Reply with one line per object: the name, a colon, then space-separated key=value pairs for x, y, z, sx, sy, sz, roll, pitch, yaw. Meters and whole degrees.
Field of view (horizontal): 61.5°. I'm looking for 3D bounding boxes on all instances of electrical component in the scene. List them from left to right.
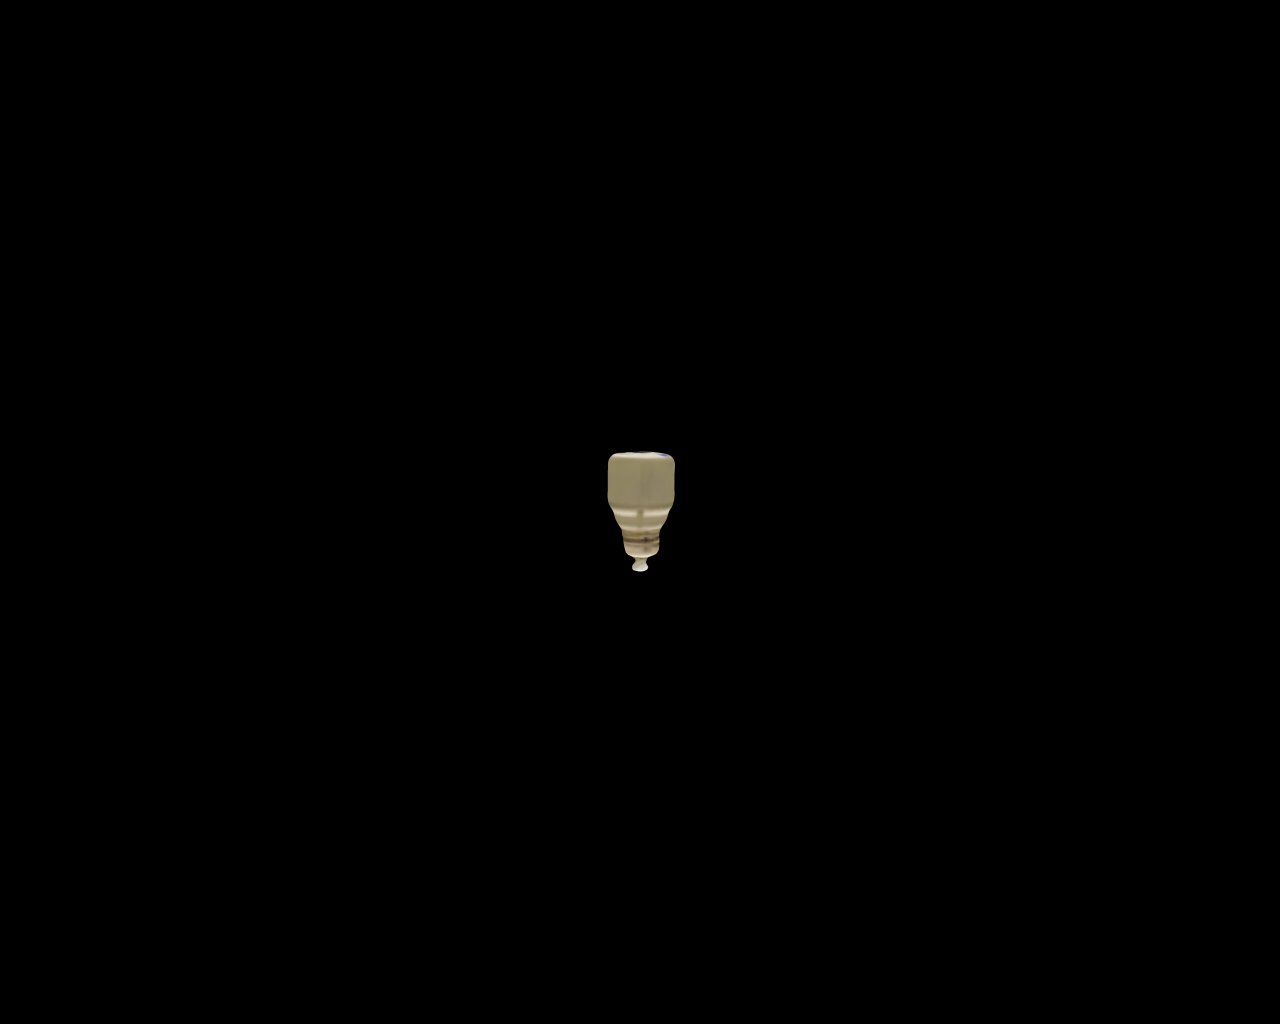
electrical component: x=0.001 y=-0.003 z=0.650 sx=0.040 sy=0.078 sz=0.040 roll=0 pitch=7 yaw=0
